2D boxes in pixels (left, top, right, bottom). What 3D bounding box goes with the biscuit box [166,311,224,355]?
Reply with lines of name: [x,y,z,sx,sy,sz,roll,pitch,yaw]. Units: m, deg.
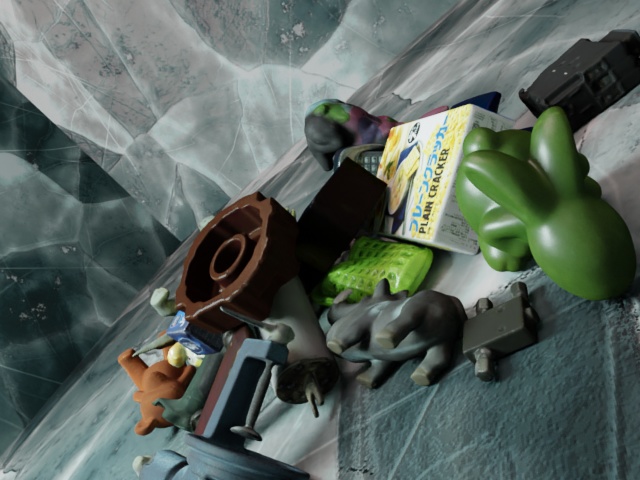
biscuit box: [-0.135,0.062,0.764,0.059,0.062,0.203,-18,38,48]

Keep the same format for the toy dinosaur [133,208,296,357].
toy dinosaur: [-0.192,0.091,1.051,0.131,0.192,0.405,0,51,47]

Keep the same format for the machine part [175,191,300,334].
machine part: [-0.100,0.027,0.651,0.179,0.056,0.179,-29,41,28]

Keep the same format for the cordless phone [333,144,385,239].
cordless phone: [0.114,-0.076,0.837,0.184,0.146,0.089,1,15,7]

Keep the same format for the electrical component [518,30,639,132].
electrical component: [0.328,-0.200,0.666,0.134,0.058,0.115,-41,17,15]

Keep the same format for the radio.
radio: [-0.002,-0.002,0.753,0.131,0.073,0.229,-54,1,-41]

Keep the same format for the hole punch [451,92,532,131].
hole punch: [0.211,-0.131,0.735,0.116,0.092,0.142,-51,19,-12]

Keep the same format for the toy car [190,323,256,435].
toy car: [-0.111,0.193,0.648,0.089,0.053,0.202,-118,48,-64]

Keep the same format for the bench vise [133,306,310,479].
bench vise: [-0.089,0.195,0.524,0.224,0.128,0.240,-9,56,53]

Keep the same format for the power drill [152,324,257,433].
power drill: [-0.161,0.178,0.812,0.207,0.086,0.232,-54,25,-15]

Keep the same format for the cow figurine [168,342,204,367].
cow figurine: [-0.178,0.171,0.934,0.167,0.098,0.068,-45,-21,-25]

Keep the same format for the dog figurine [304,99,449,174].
dog figurine: [0.105,-0.180,0.902,0.219,0.191,0.108,-16,44,25]

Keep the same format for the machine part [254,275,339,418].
machine part: [-0.040,0.104,0.642,0.079,0.079,0.243,-41,42,11]

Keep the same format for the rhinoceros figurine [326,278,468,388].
rhinoceros figurine: [0.064,0.087,0.550,0.112,0.073,0.190,-53,17,-26]

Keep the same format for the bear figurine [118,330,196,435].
bear figurine: [-0.282,0.246,0.933,0.120,0.132,0.196,-27,5,-11]

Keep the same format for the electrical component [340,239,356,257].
electrical component: [0.030,-0.008,0.903,0.078,0.045,0.102,-16,32,21]

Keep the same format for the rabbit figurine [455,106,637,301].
rabbit figurine: [0.189,-0.030,0.437,0.121,0.159,0.170,-32,31,7]

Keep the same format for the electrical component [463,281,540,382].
electrical component: [0.151,0.075,0.448,0.063,0.021,0.094,-34,17,33]
